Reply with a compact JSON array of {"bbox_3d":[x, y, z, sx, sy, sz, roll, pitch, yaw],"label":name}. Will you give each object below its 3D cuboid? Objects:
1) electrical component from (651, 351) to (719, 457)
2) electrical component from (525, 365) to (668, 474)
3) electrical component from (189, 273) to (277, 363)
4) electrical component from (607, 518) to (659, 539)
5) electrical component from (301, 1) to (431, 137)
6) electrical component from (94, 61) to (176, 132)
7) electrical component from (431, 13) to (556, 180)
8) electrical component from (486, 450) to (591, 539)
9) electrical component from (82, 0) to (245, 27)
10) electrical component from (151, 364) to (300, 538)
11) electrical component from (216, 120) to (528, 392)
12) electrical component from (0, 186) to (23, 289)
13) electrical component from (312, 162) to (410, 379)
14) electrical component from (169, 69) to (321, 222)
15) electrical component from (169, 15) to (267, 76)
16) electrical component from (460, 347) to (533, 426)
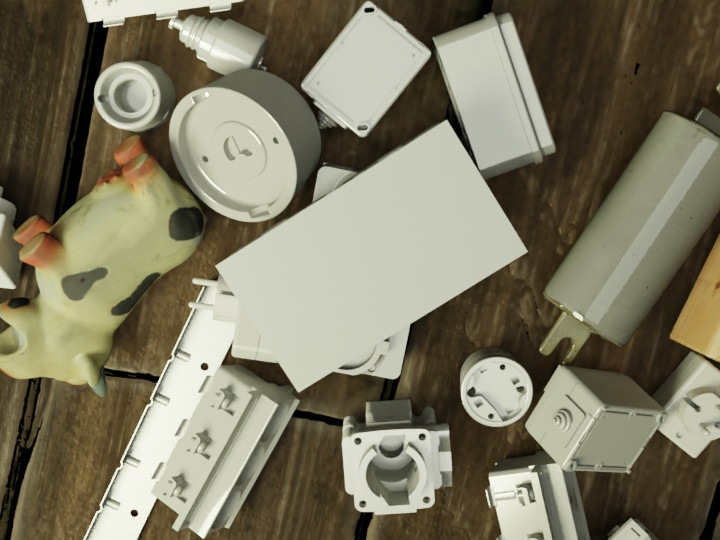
[{"bbox_3d":[0.265,0.109,0.834,0.047,0.076,0.065,39,97,-5],"label":"electrical component"},{"bbox_3d":[0.174,0.112,0.824,0.096,0.061,0.061,11,116,-38],"label":"electrical component"},{"bbox_3d":[-0.092,0.023,0.824,0.076,0.047,0.083,9,76,-6],"label":"electrical component"},{"bbox_3d":[0.228,0.235,0.860,0.081,0.064,0.042,44,98,-5],"label":"electrical component"},{"bbox_3d":[0.000,-0.144,0.807,0.062,0.061,0.096,39,97,-5],"label":"electrical component"},{"bbox_3d":[-0.172,-0.132,0.818,0.055,0.047,0.055,0,99,1],"label":"electrical component"},{"bbox_3d":[0.099,-0.129,0.800,0.057,0.078,0.113,-19,98,5],"label":"electrical component"},{"bbox_3d":[0.145,0.208,0.849,0.063,0.079,0.121,-12,93,21],"label":"electrical component"},{"bbox_3d":[-0.147,-0.223,0.795,0.121,0.078,0.063,-7,120,2],"label":"electrical component"},{"bbox_3d":[-0.109,0.139,0.849,0.063,0.079,0.121,32,98,18],"label":"electrical component"},{"bbox_3d":[0.008,-0.012,0.763,0.186,0.060,0.105,-32,97,5],"label":"electrical component"},{"bbox_3d":[-0.288,-0.034,0.830,0.047,0.065,0.076,7,70,-1],"label":"electrical component"},{"bbox_3d":[0.000,0.000,0.829,0.089,0.061,0.150,11,99,-1],"label":"electrical component"},{"bbox_3d":[-0.080,-0.097,0.803,0.108,0.060,0.108,15,128,21],"label":"electrical component"},{"bbox_3d":[-0.107,-0.172,0.815,0.078,0.040,0.040,25,98,-3],"label":"electrical component"},{"bbox_3d":[0.106,0.090,0.848,0.055,0.047,0.055,0,99,1],"label":"electrical component"}]
